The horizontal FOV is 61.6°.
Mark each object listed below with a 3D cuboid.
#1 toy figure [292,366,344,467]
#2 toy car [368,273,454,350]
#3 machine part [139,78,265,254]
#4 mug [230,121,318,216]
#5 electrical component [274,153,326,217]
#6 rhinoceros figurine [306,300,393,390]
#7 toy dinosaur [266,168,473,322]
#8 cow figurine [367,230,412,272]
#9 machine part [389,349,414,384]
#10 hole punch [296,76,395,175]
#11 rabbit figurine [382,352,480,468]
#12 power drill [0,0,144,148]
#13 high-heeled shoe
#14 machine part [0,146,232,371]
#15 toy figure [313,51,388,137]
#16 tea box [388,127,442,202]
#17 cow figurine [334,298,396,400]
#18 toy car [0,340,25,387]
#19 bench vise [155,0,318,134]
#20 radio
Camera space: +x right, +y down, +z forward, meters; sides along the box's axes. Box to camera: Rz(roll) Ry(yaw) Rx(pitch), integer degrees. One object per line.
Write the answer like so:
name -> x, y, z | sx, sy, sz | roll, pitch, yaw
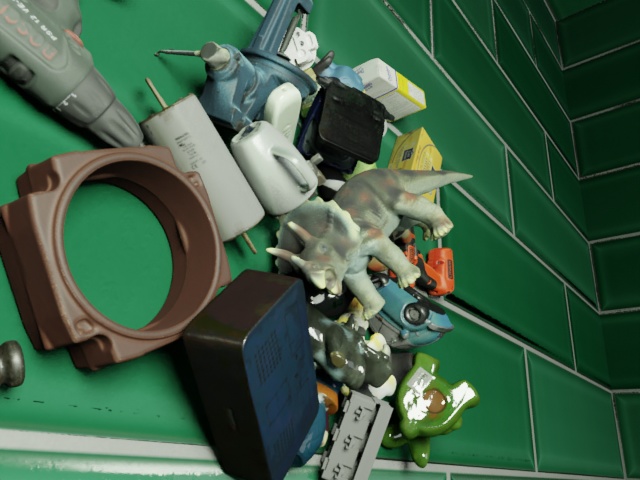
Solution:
toy figure -> -0.010, 0.228, 0.727 | 0.064, 0.058, 0.154 | 55, 40, -18
toy car -> 0.133, 0.129, 0.903 | 0.103, 0.162, 0.109 | -59, 149, 8
machine part -> -0.140, -0.084, 0.649 | 0.243, 0.079, 0.079 | 61, 39, -19
mug -> -0.058, -0.093, 0.672 | 0.081, 0.110, 0.107 | -47, 120, -17
electrical component -> -0.038, -0.079, 0.771 | 0.045, 0.102, 0.078 | 41, 26, -47
rhinoceros figurine -> 0.010, 0.142, 0.729 | 0.190, 0.073, 0.112 | 33, 26, -2
toy dinosaur -> 0.075, -0.033, 0.769 | 0.192, 0.131, 0.405 | 43, 49, -3
cow figurine -> 0.110, -0.036, 0.954 | 0.127, 0.086, 0.195 | 35, 54, -48
machine part -> 0.127, 0.218, 0.927 | 0.139, 0.039, 0.084 | 11, 65, -49
hole punch -> 0.033, -0.171, 0.832 | 0.142, 0.092, 0.116 | 21, 70, -19
rabbit figurine -> 0.179, 0.288, 0.885 | 0.159, 0.121, 0.170 | -58, 159, -17
power drill -> -0.255, -0.227, 0.560 | 0.231, 0.086, 0.207 | 37, 58, -39
high-heeled shoe -> -0.002, -0.003, 0.835 | 0.145, 0.086, 0.249 | -15, 70, -23
machine part -> -0.194, 0.012, 0.540 | 0.201, 0.087, 0.201 | -19, 92, -53
toy figure -> 0.049, -0.239, 0.950 | 0.180, 0.089, 0.082 | 49, 55, -18
tea box -> 0.194, -0.139, 1.111 | 0.098, 0.068, 0.170 | 47, 44, -32
cow figurine -> 0.051, 0.173, 0.822 | 0.098, 0.068, 0.167 | -14, 89, -47
toy car -> -0.296, 0.039, 0.425 | 0.089, 0.053, 0.202 | -11, 91, -43
bench vise -> -0.073, -0.252, 0.729 | 0.223, 0.129, 0.240 | 27, 87, -54
radio -> -0.065, 0.153, 0.602 | 0.131, 0.073, 0.229 | -52, 144, -48
